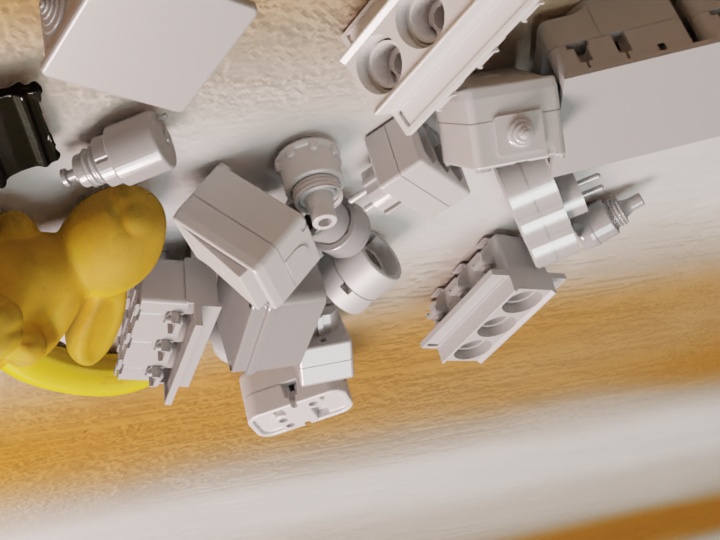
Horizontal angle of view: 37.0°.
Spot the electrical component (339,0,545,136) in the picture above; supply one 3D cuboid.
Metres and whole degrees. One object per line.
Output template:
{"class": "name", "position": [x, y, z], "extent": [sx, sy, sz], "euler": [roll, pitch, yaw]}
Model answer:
{"class": "electrical component", "position": [0.052, -0.150, 0.638], "extent": [0.063, 0.078, 0.121], "euler": [-15, 158, -48]}

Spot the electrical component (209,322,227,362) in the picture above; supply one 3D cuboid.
{"class": "electrical component", "position": [-0.106, 0.061, 0.925], "extent": [0.048, 0.048, 0.062], "euler": [-9, 155, -12]}

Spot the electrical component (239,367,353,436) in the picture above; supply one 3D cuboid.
{"class": "electrical component", "position": [-0.061, 0.109, 1.006], "extent": [0.095, 0.059, 0.053], "euler": [-19, 149, 4]}

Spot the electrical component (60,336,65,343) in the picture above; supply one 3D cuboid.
{"class": "electrical component", "position": [-0.211, 0.034, 0.839], "extent": [0.035, 0.035, 0.061], "euler": [15, 135, -41]}

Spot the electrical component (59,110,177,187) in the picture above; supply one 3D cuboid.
{"class": "electrical component", "position": [-0.154, -0.073, 0.688], "extent": [0.078, 0.040, 0.040], "euler": [-20, 149, 7]}

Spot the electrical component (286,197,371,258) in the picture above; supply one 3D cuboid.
{"class": "electrical component", "position": [-0.024, -0.037, 0.804], "extent": [0.045, 0.045, 0.055], "euler": [-31, 147, 23]}

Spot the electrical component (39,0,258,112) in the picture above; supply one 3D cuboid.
{"class": "electrical component", "position": [-0.118, -0.141, 0.587], "extent": [0.100, 0.048, 0.100], "euler": [11, 140, -38]}

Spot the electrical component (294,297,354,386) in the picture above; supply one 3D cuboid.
{"class": "electrical component", "position": [-0.037, 0.048, 0.922], "extent": [0.047, 0.065, 0.076], "euler": [-10, 120, -11]}

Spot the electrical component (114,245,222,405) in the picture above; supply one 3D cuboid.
{"class": "electrical component", "position": [-0.153, 0.041, 0.837], "extent": [0.063, 0.078, 0.121], "euler": [5, 144, -20]}

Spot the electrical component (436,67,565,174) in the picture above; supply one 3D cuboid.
{"class": "electrical component", "position": [0.092, -0.100, 0.708], "extent": [0.062, 0.061, 0.096], "euler": [-11, -169, -10]}

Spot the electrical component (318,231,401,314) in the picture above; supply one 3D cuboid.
{"class": "electrical component", "position": [0.000, 0.000, 0.866], "extent": [0.047, 0.055, 0.055], "euler": [-39, 143, 26]}

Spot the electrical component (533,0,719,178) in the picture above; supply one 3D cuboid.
{"class": "electrical component", "position": [0.214, -0.139, 0.737], "extent": [0.186, 0.060, 0.105], "euler": [-14, 149, -4]}

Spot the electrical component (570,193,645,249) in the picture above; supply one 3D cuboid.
{"class": "electrical component", "position": [0.212, -0.045, 0.912], "extent": [0.061, 0.035, 0.035], "euler": [-30, 147, 17]}

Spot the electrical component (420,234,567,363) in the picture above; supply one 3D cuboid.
{"class": "electrical component", "position": [0.112, 0.026, 0.948], "extent": [0.079, 0.063, 0.121], "euler": [3, 145, -30]}

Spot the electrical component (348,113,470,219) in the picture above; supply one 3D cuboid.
{"class": "electrical component", "position": [0.027, -0.065, 0.779], "extent": [0.077, 0.047, 0.066], "euler": [-32, 146, 25]}

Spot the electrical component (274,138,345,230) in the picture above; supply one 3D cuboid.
{"class": "electrical component", "position": [-0.031, -0.058, 0.749], "extent": [0.048, 0.062, 0.048], "euler": [-12, 149, -7]}

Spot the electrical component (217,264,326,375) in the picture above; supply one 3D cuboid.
{"class": "electrical component", "position": [-0.074, 0.023, 0.845], "extent": [0.057, 0.078, 0.113], "euler": [-7, 148, -22]}

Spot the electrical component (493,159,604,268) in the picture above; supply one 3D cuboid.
{"class": "electrical component", "position": [0.156, -0.057, 0.850], "extent": [0.074, 0.052, 0.138], "euler": [-22, 149, 10]}

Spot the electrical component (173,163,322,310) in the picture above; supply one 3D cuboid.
{"class": "electrical component", "position": [-0.085, -0.024, 0.752], "extent": [0.061, 0.096, 0.061], "euler": [-51, 155, -16]}
